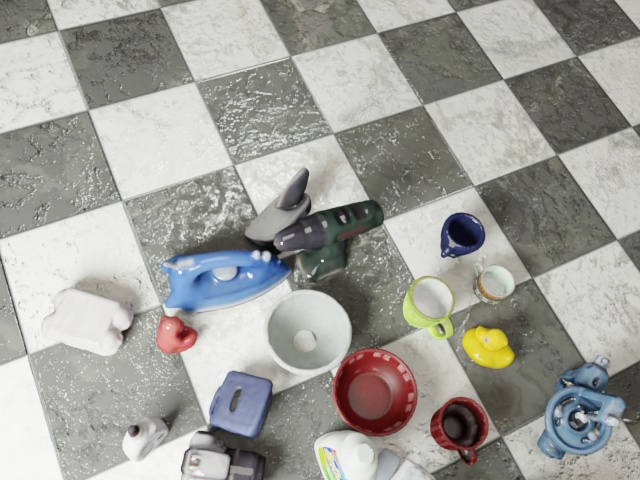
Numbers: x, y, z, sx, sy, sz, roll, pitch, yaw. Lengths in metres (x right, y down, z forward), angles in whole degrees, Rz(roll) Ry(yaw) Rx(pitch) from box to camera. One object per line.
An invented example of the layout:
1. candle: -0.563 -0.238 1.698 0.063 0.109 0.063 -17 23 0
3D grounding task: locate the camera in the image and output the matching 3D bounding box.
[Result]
1. camera: -0.165 0.402 0.962 0.137 0.101 0.143 10 64 -3

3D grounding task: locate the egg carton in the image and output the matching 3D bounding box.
1. egg carton: -0.428 0.150 1.059 0.150 0.069 0.107 16 64 0

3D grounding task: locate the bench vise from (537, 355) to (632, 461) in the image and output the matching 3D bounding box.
1. bench vise: 0.483 0.290 1.043 0.121 0.220 0.207 18 64 1

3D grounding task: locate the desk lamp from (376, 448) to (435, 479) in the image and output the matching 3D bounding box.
1. desk lamp: 0.106 0.436 0.923 0.118 0.213 0.203 35 65 9

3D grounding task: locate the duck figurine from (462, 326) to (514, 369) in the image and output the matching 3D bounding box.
1. duck figurine: 0.343 0.207 1.136 0.104 0.086 0.078 32 65 7

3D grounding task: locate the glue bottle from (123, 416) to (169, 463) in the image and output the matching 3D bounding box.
1. glue bottle: -0.294 0.321 0.941 0.037 0.173 0.078 41 66 12

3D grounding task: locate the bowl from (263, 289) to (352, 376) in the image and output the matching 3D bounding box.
1. bowl: -0.027 0.184 1.099 0.167 0.075 0.167 3 65 -7

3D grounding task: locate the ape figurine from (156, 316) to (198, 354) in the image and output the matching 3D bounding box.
1. ape figurine: -0.270 0.169 1.061 0.076 0.092 0.077 -32 73 -20

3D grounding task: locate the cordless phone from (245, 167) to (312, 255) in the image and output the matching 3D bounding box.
1. cordless phone: -0.079 -0.065 1.147 0.094 0.185 0.148 34 65 8

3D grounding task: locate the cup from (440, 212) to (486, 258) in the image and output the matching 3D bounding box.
1. cup: 0.285 0.009 1.216 0.091 0.095 0.118 40 66 11

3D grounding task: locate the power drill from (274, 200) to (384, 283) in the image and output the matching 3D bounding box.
1. power drill: 0.010 0.004 1.115 0.230 0.208 0.075 -24 70 -18

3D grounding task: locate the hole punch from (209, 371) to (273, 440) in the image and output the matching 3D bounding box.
1. hole punch: -0.142 0.294 1.021 0.101 0.091 0.109 19 64 1

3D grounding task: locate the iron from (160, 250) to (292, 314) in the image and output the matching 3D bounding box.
1. iron: -0.175 0.054 1.101 0.258 0.141 0.118 -10 67 -12
